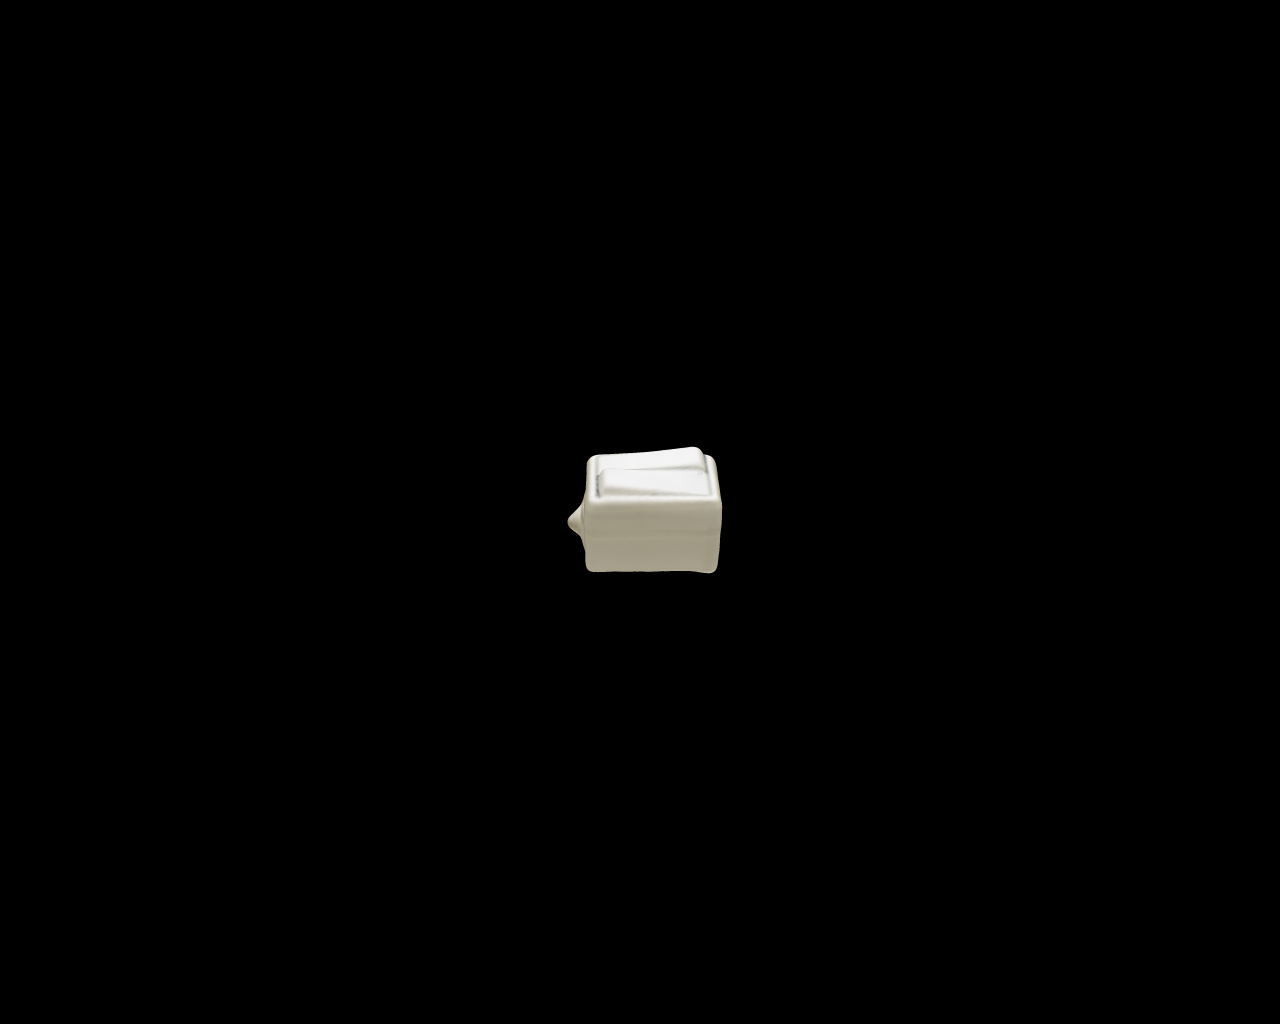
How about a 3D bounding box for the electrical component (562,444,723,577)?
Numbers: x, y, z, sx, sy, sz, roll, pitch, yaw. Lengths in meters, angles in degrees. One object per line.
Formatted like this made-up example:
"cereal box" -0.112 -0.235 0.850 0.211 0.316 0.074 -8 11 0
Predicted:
"electrical component" 0.001 -0.003 0.650 0.096 0.061 0.062 0 32 0
